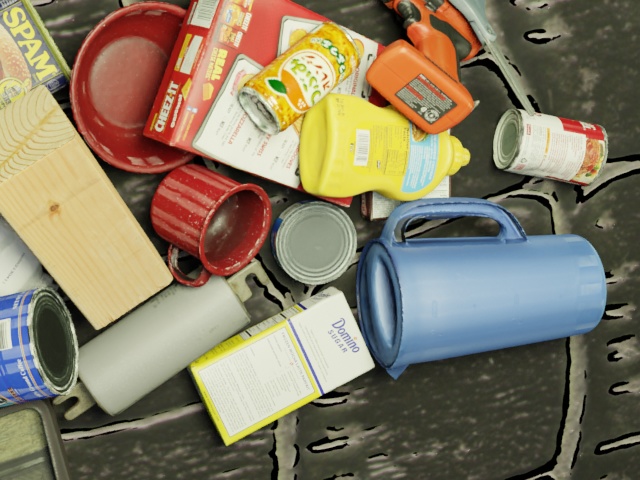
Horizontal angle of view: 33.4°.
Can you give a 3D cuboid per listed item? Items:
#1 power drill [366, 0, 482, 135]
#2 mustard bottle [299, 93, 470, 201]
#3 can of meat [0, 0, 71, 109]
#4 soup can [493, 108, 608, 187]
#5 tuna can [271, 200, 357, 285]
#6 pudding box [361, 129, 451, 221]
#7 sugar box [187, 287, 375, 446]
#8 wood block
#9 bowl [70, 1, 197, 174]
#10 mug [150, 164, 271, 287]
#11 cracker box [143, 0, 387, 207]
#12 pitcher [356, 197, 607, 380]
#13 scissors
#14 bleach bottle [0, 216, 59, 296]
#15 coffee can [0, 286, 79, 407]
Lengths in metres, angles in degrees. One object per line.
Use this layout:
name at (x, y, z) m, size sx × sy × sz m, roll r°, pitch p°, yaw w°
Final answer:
power drill at (0.088, -0.203, 1.026) m, size 0.184 × 0.187 × 0.057 m, roll 35°, pitch 129°, yaw -23°
mustard bottle at (0.072, -0.087, 1.038) m, size 0.191 × 0.058 × 0.096 m, roll 1°, pitch 95°, yaw -36°
can of meat at (-0.288, -0.172, 0.996) m, size 0.084 × 0.057 × 0.102 m, roll -30°, pitch 103°, yaw -6°
soup can at (0.243, -0.098, 1.134) m, size 0.102 × 0.068 × 0.068 m, roll 9°, pitch 95°, yaw -15°
tuna can at (-0.007, 0.001, 1.102) m, size 0.086 × 0.034 × 0.086 m, roll -2°, pitch 98°, yaw -14°
pudding box at (0.090, -0.079, 1.114) m, size 0.090 × 0.039 × 0.113 m, roll -3°, pitch 101°, yaw -15°
sugar box at (-0.041, 0.129, 1.106) m, size 0.176 × 0.048 × 0.093 m, roll -26°, pitch 104°, yaw -13°
wood block at (-0.224, -0.024, 0.963) m, size 0.090 × 0.090 × 0.206 m, roll -33°, pitch 139°, yaw -7°
bowl at (-0.169, -0.147, 1.016) m, size 0.161 × 0.055 × 0.162 m, roll -10°, pitch 110°, yaw -31°
mug at (-0.111, -0.012, 1.023) m, size 0.093 × 0.082 × 0.117 m, roll 8°, pitch 106°, yaw -54°
cracker box at (-0.042, -0.140, 1.023) m, size 0.213 × 0.072 × 0.164 m, roll 17°, pitch 94°, yaw -37°
pitcher at (0.167, 0.046, 1.104) m, size 0.242 × 0.149 × 0.145 m, roll -5°, pitch 61°, yaw -17°
scissors at (0.170, -0.217, 1.077) m, size 0.016 × 0.096 × 0.202 m, roll -36°, pitch 90°, yaw 35°
bleach bottle at (-0.363, -0.008, 0.997) m, size 0.250 × 0.068 × 0.102 m, roll 36°, pitch 89°, yaw -18°
coffee can at (-0.308, 0.106, 0.983) m, size 0.140 × 0.102 × 0.103 m, roll -12°, pitch 101°, yaw 8°
